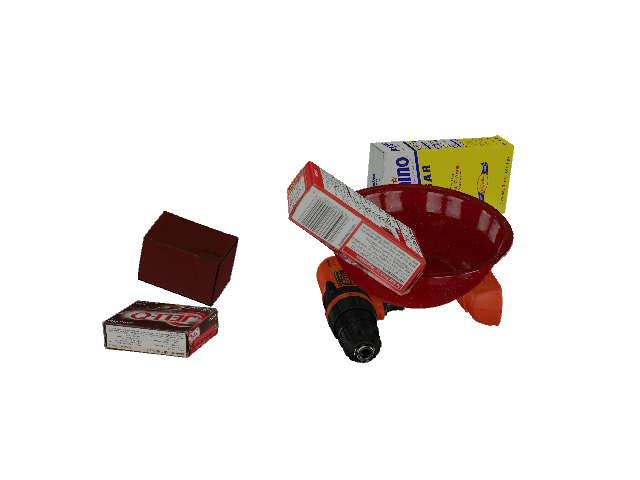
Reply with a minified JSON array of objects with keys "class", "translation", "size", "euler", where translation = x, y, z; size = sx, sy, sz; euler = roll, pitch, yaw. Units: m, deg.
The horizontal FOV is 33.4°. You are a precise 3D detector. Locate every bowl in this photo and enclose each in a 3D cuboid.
[{"class":"bowl","translation":[0.079,0.011,0.905],"size":[0.162,0.055,0.162],"euler":[1,30,-1]}]

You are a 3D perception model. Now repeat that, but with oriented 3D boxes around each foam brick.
[{"class":"foam brick","translation":[-0.124,0.017,0.999],"size":[0.078,0.051,0.053],"euler":[20,34,8]}]

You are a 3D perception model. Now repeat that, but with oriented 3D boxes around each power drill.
[{"class":"power drill","translation":[0.096,0.065,1.152],"size":[0.187,0.057,0.184],"euler":[-5,29,-8]}]

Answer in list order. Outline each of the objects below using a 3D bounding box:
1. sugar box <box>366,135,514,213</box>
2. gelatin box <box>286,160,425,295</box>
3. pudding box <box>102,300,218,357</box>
[{"class":"sugar box","translation":[0.144,-0.074,1.296],"size":[0.176,0.093,0.048],"euler":[-7,25,-22]},{"class":"gelatin box","translation":[0.021,-0.009,0.676],"size":[0.089,0.030,0.073],"euler":[34,12,-11]},{"class":"pudding box","translation":[-0.191,0.106,1.283],"size":[0.114,0.039,0.090],"euler":[2,14,18]}]
